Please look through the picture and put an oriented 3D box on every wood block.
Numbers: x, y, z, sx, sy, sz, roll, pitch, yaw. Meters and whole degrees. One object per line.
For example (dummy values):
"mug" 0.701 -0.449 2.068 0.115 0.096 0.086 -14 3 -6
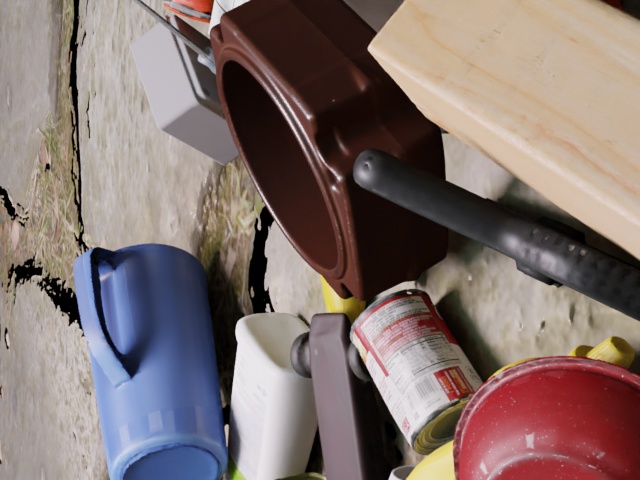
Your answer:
"wood block" 0.138 -0.073 0.577 0.090 0.090 0.206 -51 54 2

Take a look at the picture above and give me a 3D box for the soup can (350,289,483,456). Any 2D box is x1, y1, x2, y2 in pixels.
"soup can" 0.073 0.095 0.770 0.102 0.068 0.069 60 139 35

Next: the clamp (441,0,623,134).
"clamp" 0.117 -0.146 0.704 0.172 0.039 0.120 -17 96 51

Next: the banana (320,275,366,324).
"banana" 0.004 -0.001 0.902 0.070 0.037 0.198 -33 65 52

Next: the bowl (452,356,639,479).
"bowl" 0.143 0.149 0.605 0.162 0.055 0.162 10 113 26

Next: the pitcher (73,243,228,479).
"pitcher" -0.166 0.123 1.032 0.243 0.149 0.145 -108 28 -45

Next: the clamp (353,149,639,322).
"clamp" 0.126 0.003 0.624 0.210 0.164 0.036 31 99 43

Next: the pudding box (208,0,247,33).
"pudding box" -0.052 -0.188 0.896 0.114 0.039 0.090 50 137 42

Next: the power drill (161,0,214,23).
"power drill" -0.087 -0.306 0.961 0.188 0.057 0.184 106 -173 -46

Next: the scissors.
"scissors" -0.091 -0.156 0.935 0.016 0.201 0.096 -50 18 6

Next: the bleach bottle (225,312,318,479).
"bleach bottle" -0.053 0.198 0.985 0.103 0.068 0.251 49 134 50

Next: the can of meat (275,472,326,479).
"can of meat" -0.035 0.257 0.924 0.057 0.101 0.084 48 133 44

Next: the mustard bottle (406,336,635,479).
"mustard bottle" 0.134 0.131 0.672 0.096 0.058 0.192 45 125 21

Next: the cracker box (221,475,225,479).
"cracker box" -0.130 0.343 1.107 0.164 0.071 0.214 -28 68 55
